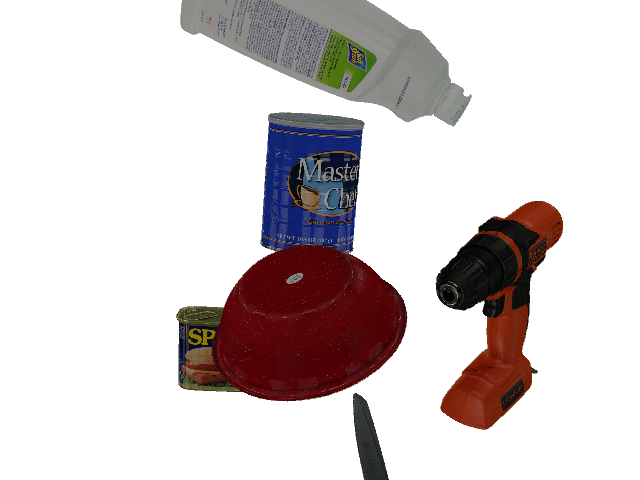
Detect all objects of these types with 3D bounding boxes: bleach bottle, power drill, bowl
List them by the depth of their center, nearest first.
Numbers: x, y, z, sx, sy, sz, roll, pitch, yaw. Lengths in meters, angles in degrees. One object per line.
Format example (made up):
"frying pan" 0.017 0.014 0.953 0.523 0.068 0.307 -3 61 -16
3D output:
"bowl" -0.014 0.052 0.849 0.162 0.055 0.162 -10 34 7
"bleach bottle" 0.007 -0.163 0.885 0.251 0.068 0.103 31 -35 8
"power drill" 0.153 0.072 0.951 0.057 0.188 0.184 23 34 31

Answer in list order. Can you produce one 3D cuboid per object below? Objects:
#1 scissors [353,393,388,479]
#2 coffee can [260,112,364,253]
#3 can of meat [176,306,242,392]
"scissors" 0.054 0.156 0.602 0.096 0.016 0.201 9 31 5
"coffee can" -0.010 -0.062 1.148 0.103 0.140 0.103 4 11 -1
"can of meat" -0.112 0.124 1.213 0.102 0.084 0.057 3 13 1
